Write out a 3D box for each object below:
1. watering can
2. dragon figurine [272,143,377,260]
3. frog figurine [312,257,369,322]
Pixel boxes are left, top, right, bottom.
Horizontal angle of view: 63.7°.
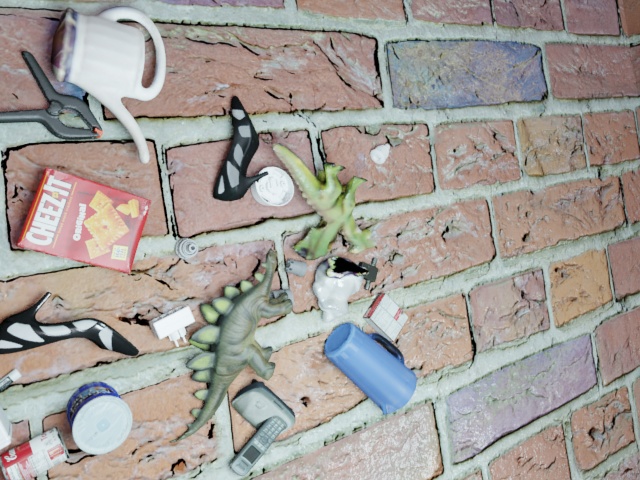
[{"bbox_3d":[-0.437,-0.341,1.073,0.224,0.103,0.351,7,75,-31],"label":"watering can"},{"bbox_3d":[0.004,-0.065,1.300,0.407,0.122,0.244,19,83,-39],"label":"dragon figurine"},{"bbox_3d":[0.043,0.129,1.341,0.138,0.124,0.156,-12,129,-39],"label":"frog figurine"}]
